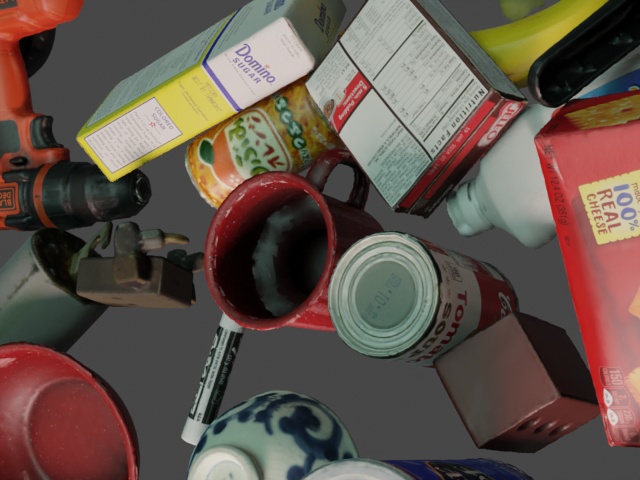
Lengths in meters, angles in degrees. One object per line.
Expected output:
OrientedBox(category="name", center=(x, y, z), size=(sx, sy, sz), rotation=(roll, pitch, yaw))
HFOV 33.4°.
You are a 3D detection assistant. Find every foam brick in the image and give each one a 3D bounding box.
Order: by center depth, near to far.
OrientedBox(category="foam brick", center=(0.106, 0.076, 0.557), size=(0.053, 0.078, 0.051), rotation=(-36, 61, 22))

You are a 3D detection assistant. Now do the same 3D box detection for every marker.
OrientedBox(category="marker", center=(-0.064, 0.076, 0.705), size=(0.020, 0.020, 0.121), rotation=(19, 91, 35))

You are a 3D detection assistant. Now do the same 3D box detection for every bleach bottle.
OrientedBox(category="bleach bottle", center=(0.181, -0.049, 0.543), size=(0.251, 0.068, 0.102), rotation=(-23, 69, 31))

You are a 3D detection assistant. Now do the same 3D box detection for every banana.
OrientedBox(category="banana", center=(0.095, -0.116, 0.631), size=(0.198, 0.037, 0.069), rotation=(-9, 53, 30))

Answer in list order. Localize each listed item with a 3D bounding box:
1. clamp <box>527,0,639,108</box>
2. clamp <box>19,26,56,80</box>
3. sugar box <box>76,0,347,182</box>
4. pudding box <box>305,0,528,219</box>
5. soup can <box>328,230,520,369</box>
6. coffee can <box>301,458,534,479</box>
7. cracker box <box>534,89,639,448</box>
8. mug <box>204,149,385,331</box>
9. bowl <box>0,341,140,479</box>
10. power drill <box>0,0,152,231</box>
OrientedBox(category="clamp", center=(0.165, -0.118, 0.520), size=(0.120, 0.171, 0.039), rotation=(-8, 120, 23))
OrientedBox(category="clamp", center=(-0.246, -0.209, 0.869), size=(0.165, 0.036, 0.210), rotation=(39, 105, 28))
OrientedBox(category="sugar box", center=(-0.071, -0.109, 0.704), size=(0.176, 0.048, 0.093), rotation=(-22, 26, 28))
OrientedBox(category="pudding box", center=(0.050, -0.082, 0.601), size=(0.090, 0.039, 0.113), rotation=(-50, 56, 26))
OrientedBox(category="soup can", center=(0.058, 0.036, 0.582), size=(0.069, 0.102, 0.068), rotation=(-8, 76, 32))
OrientedBox(category="coffee can", center=(0.053, 0.162, 0.537), size=(0.103, 0.140, 0.103), rotation=(-7, 77, 32))
OrientedBox(category="cracker box", center=(0.217, 0.008, 0.458), size=(0.214, 0.072, 0.164), rotation=(-6, 110, 33))
OrientedBox(category="mug", center=(-0.004, 0.001, 0.642), size=(0.093, 0.081, 0.117), rotation=(25, 95, 34))
OrientedBox(category="bowl", center=(-0.181, 0.144, 0.732), size=(0.162, 0.055, 0.162), rotation=(3, 98, 22))
OrientedBox(category="power drill", center=(-0.208, -0.099, 0.796), size=(0.185, 0.057, 0.187), rotation=(-3, 90, 27))
